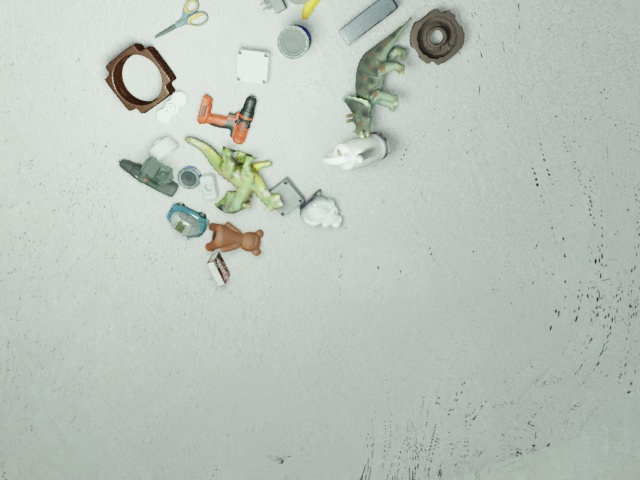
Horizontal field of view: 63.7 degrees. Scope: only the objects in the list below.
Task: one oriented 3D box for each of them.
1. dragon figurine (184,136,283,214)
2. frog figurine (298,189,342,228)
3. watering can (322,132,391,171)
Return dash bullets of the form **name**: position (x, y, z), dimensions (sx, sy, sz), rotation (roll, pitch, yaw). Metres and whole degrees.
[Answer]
- **dragon figurine**: position (-0.319, -0.212, 1.875), dimensions (0.410, 0.123, 0.241), rotation (17, 100, 3)
- **frog figurine**: position (0.006, -0.097, 1.932), dimensions (0.137, 0.123, 0.159), rotation (-44, 93, -1)
- **watering can**: position (0.141, -0.294, 1.747), dimensions (0.226, 0.349, 0.103), rotation (-21, 106, -18)
